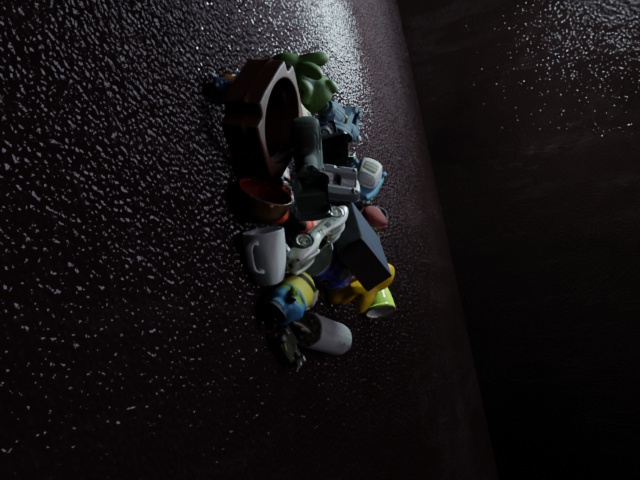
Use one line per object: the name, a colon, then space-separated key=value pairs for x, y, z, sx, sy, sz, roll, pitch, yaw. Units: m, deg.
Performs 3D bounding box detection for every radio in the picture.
radio: x=0.094 y=0.013 z=1.268 sx=0.131 sy=0.073 sz=0.230 roll=51 pitch=14 yaw=-23

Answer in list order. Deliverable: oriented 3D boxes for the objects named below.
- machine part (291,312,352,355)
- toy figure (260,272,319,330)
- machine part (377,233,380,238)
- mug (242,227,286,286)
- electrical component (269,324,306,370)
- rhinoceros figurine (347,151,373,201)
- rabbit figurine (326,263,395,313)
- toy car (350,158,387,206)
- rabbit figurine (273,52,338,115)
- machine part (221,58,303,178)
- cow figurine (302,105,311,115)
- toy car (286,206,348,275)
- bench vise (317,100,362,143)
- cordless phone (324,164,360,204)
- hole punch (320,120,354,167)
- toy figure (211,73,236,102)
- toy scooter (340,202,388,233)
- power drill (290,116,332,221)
machine part: x=0.006 y=0.210 z=1.194 sx=0.243 sy=0.079 sz=0.079 roll=35 pitch=46 yaw=-58
toy figure: x=-0.061 y=0.117 z=1.088 sx=0.180 sy=0.082 sz=0.089 roll=-25 pitch=103 yaw=-65
machine part: x=0.145 y=0.012 z=1.665 sx=0.179 sy=0.056 sz=0.179 roll=-13 pitch=90 yaw=-69
mug: x=-0.105 y=0.035 z=1.030 sx=0.109 sy=0.081 sz=0.107 roll=-44 pitch=126 yaw=-70
electrical component: x=-0.063 y=0.213 z=1.070 sx=0.102 sy=0.045 sz=0.078 roll=66 pitch=26 yaw=-23
rhinoceros figurine: x=0.107 y=-0.182 z=1.677 sx=0.112 sy=0.073 sz=0.190 roll=-71 pitch=141 yaw=-70
rabbit figurine: x=0.103 y=0.101 z=1.363 sx=0.162 sy=0.173 sz=0.121 roll=-69 pitch=144 yaw=-61
toy car: x=0.128 y=-0.180 z=1.532 sx=0.162 sy=0.109 sz=0.102 roll=-62 pitch=177 yaw=-46
rabbit figurine: x=-0.048 y=-0.405 z=1.360 sx=0.170 sy=0.159 sz=0.121 roll=36 pitch=53 yaw=-36
machine part: x=-0.112 y=-0.241 z=1.079 sx=0.200 sy=0.087 sz=0.201 roll=77 pitch=27 yaw=-51
cow figurine: x=-0.080 y=-0.326 z=1.290 sx=0.194 sy=0.086 sz=0.127 roll=46 pitch=43 yaw=-47
toy car: x=-0.002 y=-0.003 z=1.138 sx=0.202 sy=0.056 sz=0.073 roll=-42 pitch=162 yaw=-38
bench vise: x=0.044 y=-0.279 z=1.528 sx=0.223 sy=0.129 sz=0.240 roll=38 pitch=63 yaw=-70
cordless phone: x=0.020 y=-0.131 z=1.416 sx=0.184 sy=0.147 sz=0.088 roll=150 pitch=-54 yaw=-75
hole punch: x=0.008 y=-0.243 z=1.405 sx=0.092 sy=0.142 sz=0.115 roll=53 pitch=-23 yaw=40
toy figure: x=-0.175 y=-0.304 z=1.086 sx=0.154 sy=0.064 sz=0.057 roll=-35 pitch=147 yaw=-61
toy scooter: x=0.105 y=-0.077 z=1.549 sx=0.184 sy=0.075 sz=0.135 roll=40 pitch=40 yaw=12
power drill: x=-0.017 y=-0.120 z=1.094 sx=0.207 sy=0.086 sz=0.231 roll=-85 pitch=171 yaw=-58
